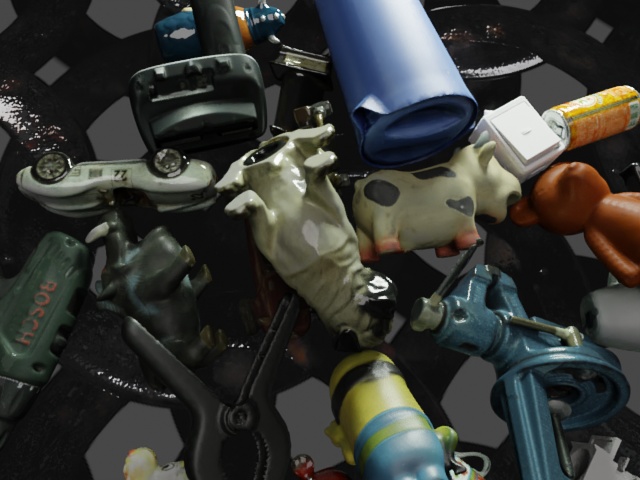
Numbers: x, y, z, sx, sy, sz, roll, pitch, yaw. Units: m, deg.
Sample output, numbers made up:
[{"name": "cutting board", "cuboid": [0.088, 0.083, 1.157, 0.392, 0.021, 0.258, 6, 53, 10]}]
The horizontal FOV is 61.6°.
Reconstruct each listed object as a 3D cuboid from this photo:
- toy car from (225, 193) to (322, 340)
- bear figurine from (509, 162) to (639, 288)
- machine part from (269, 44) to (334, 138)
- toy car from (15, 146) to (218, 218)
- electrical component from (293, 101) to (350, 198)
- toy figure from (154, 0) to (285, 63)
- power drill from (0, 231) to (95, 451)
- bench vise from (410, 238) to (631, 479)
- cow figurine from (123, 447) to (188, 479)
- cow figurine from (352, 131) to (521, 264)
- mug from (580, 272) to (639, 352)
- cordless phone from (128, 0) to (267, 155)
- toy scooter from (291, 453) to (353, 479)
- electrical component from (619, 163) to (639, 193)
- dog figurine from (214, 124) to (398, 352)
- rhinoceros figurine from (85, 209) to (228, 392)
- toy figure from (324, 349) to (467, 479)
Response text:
[{"name": "toy car", "cuboid": [-0.050, 0.005, 0.571, 0.089, 0.053, 0.202, -9, 73, -4]}, {"name": "bear figurine", "cuboid": [0.298, -0.037, 0.542, 0.120, 0.131, 0.196, -38, 52, -13]}, {"name": "machine part", "cuboid": [-0.026, -0.170, 0.640, 0.084, 0.039, 0.139, 11, 69, -9]}, {"name": "toy car", "cuboid": [-0.211, -0.057, 0.568, 0.202, 0.073, 0.056, -4, 71, -5]}, {"name": "electrical component", "cuboid": [0.004, -0.095, 0.579, 0.045, 0.078, 0.102, -12, 90, 24]}, {"name": "toy figure", "cuboid": [-0.119, -0.253, 0.650, 0.154, 0.064, 0.058, -16, 35, -13]}, {"name": "power drill", "cuboid": [-0.345, 0.075, 0.514, 0.207, 0.086, 0.232, 24, 70, 9]}, {"name": "bench vise", "cuboid": [0.186, 0.135, 0.480, 0.223, 0.129, 0.241, 29, 39, -19]}, {"name": "cow figurine", "cuboid": [-0.113, 0.257, 0.472, 0.098, 0.068, 0.167, -16, 76, -15]}, {"name": "cow figurine", "cuboid": [0.127, -0.046, 0.579, 0.195, 0.085, 0.127, -6, 82, -17]}, {"name": "mug", "cuboid": [0.332, 0.067, 0.559, 0.107, 0.080, 0.109, -3, 74, 3]}, {"name": "cordless phone", "cuboid": [-0.142, -0.192, 0.591, 0.147, 0.089, 0.184, -13, 87, -9]}, {"name": "toy scooter", "cuboid": [0.017, 0.257, 0.447, 0.075, 0.183, 0.135, -23, 31, -16]}, {"name": "electrical component", "cuboid": [0.381, -0.029, 0.598, 0.048, 0.074, 0.119, -11, 70, -6]}, {"name": "dog figurine", "cuboid": [-0.004, 0.001, 0.524, 0.121, 0.190, 0.172, -22, 29, 12]}, {"name": "rhinoceros figurine", "cuboid": [-0.167, 0.054, 0.540, 0.112, 0.073, 0.190, -26, 76, -1]}, {"name": "toy figure", "cuboid": [0.063, 0.167, 0.464, 0.082, 0.180, 0.089, 8, 106, -16]}]
